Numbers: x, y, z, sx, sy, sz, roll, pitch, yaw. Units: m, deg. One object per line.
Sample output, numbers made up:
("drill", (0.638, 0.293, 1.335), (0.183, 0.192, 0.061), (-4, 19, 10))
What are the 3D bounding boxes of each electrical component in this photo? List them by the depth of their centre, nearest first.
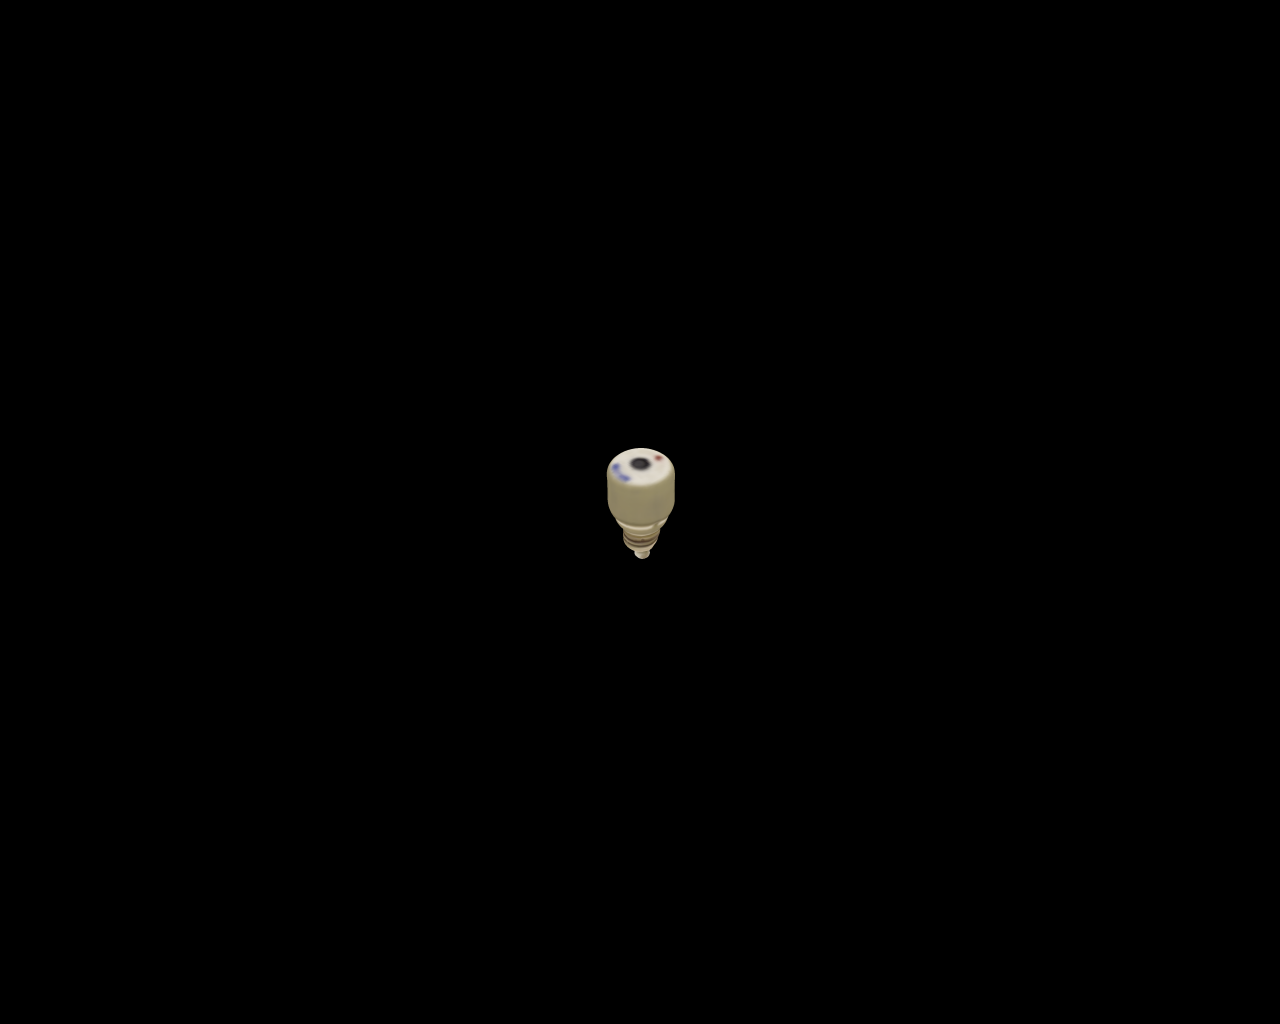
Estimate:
("electrical component", (0.001, -0.003, 0.650), (0.040, 0.078, 0.040), (0, 40, 0))
